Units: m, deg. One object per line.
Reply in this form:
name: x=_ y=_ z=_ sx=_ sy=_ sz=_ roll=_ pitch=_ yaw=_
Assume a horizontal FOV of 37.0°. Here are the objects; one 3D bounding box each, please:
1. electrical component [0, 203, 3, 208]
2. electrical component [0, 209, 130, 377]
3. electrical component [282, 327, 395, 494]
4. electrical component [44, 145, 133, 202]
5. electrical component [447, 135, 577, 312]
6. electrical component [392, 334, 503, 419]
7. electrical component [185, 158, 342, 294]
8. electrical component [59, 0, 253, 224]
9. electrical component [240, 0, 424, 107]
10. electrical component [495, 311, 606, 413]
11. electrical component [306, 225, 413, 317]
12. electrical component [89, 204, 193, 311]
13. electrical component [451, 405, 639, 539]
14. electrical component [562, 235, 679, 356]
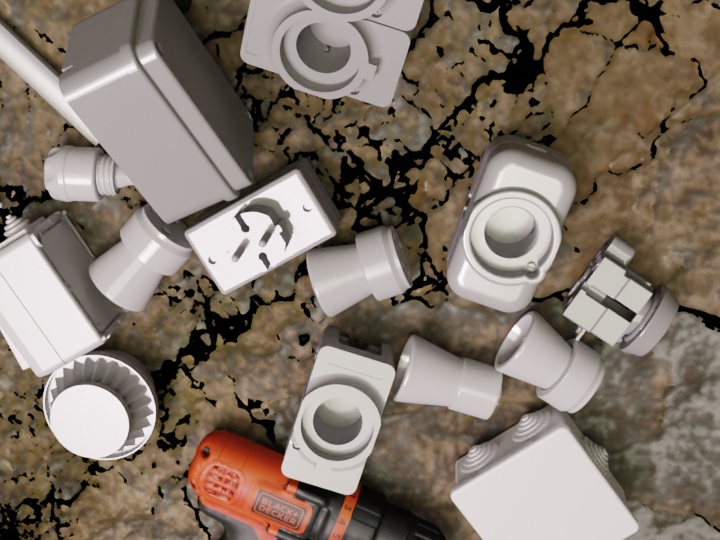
electrical component: x=-0.269 y=-0.038 z=0.681 sx=0.078 sy=0.040 sz=0.040 roll=10 pitch=108 yaw=2
electrical component: x=-0.202 y=0.010 z=0.680 sx=0.061 sy=0.061 sz=0.096 roll=-29 pitch=103 yaw=13
electrical component: x=-0.014 y=0.090 z=0.686 sx=0.050 sy=0.055 sz=0.089 roll=18 pitch=102 yaw=-3
electrical component: x=-0.162 y=-0.059 z=0.668 sx=0.061 sy=0.035 sz=0.035 roll=2 pitch=108 yaw=2
electrical component: x=0.089 y=-0.027 z=0.644 sx=0.054 sy=0.059 sz=0.095 roll=19 pitch=108 yaw=-1
electrical component: x=0.058 y=0.071 z=0.688 sx=0.065 sy=0.044 sz=0.044 roll=17 pitch=109 yaw=-5
electrical component: x=-0.061 y=-0.022 z=0.650 sx=0.083 sy=0.075 sz=0.047 roll=-28 pitch=103 yaw=13
electrical component: x=-0.111 y=-0.093 z=0.612 sx=0.057 sy=0.078 sz=0.113 roll=-22 pitch=131 yaw=14
electrical component: x=-0.004 y=-0.171 z=0.576 sx=0.089 sy=0.061 sz=0.150 roll=18 pitch=131 yaw=-1
electrical component: x=0.120 y=0.058 z=0.676 sx=0.055 sy=0.045 sz=0.045 roll=33 pitch=108 yaw=-7
electrical component: x=0.000 y=0.000 z=0.668 sx=0.055 sy=0.045 sz=0.045 roll=-18 pitch=105 yaw=10
electrical component: x=-0.136 y=-0.008 z=0.677 sx=0.045 sy=0.045 sz=0.055 roll=41 pitch=106 yaw=-8
electrical component: x=0.119 y=0.146 z=0.702 sx=0.100 sy=0.048 sz=0.099 roll=-34 pitch=102 yaw=14
electrical component: x=0.161 y=0.021 z=0.661 sx=0.055 sy=0.048 sz=0.066 roll=34 pitch=108 yaw=2
